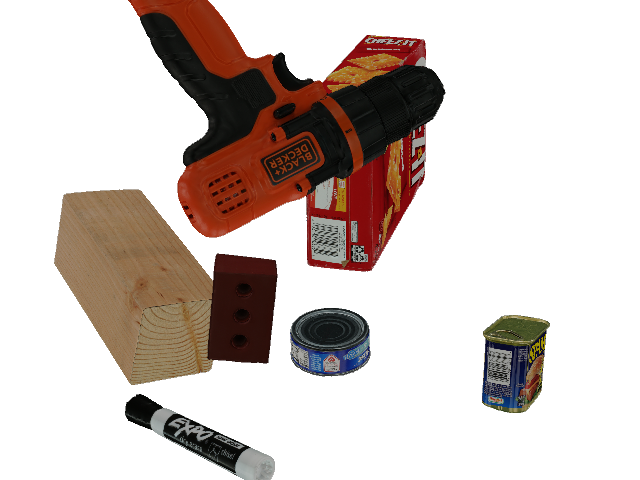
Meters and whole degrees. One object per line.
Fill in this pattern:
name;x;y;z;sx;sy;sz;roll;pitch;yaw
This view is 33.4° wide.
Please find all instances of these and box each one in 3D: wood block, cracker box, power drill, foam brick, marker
wood block;-0.185;0.039;1.068;0.090;0.091;0.206;-6;35;-34
cracker box;0.049;-0.090;1.029;0.072;0.164;0.213;7;28;17
power drill;-0.032;-0.118;0.653;0.184;0.187;0.057;-29;6;-16
foam brick;-0.065;0.056;0.891;0.053;0.078;0.051;4;13;-4
marker;-0.077;0.120;0.654;0.121;0.020;0.020;16;10;39

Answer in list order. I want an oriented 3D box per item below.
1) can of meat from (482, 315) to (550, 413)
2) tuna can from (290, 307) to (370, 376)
can of meat;0.217;0.137;1.192;0.058;0.084;0.102;8;13;25
tuna can;0.010;0.106;1.134;0.086;0.034;0.086;-2;28;1
